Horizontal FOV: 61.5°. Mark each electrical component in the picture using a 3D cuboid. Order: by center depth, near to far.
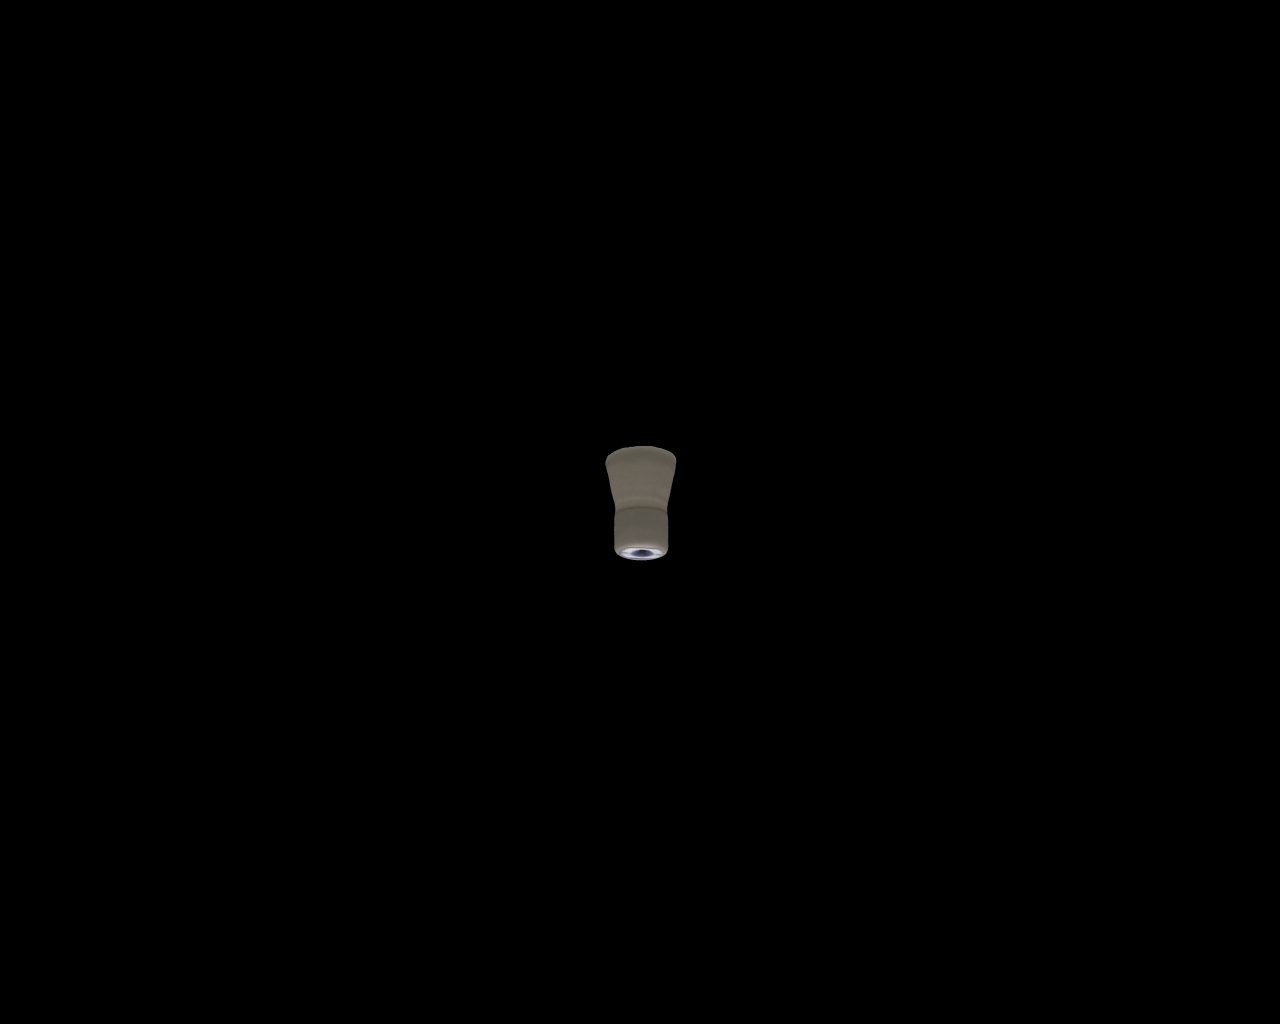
[{"bbox_3d":[0.001,-0.003,0.650,0.044,0.065,0.044,0,-19,0],"label":"electrical component"}]
